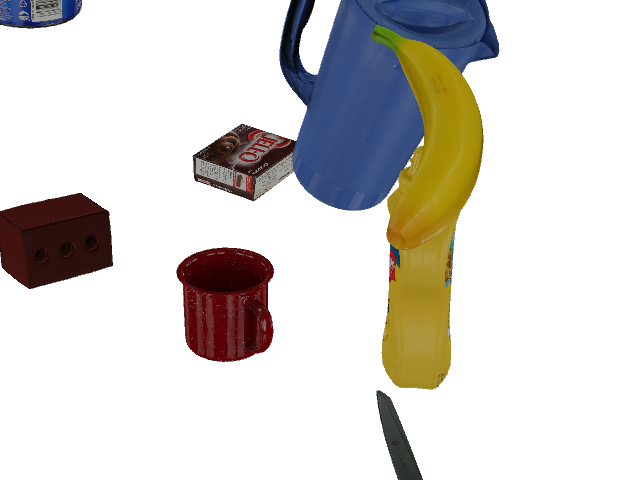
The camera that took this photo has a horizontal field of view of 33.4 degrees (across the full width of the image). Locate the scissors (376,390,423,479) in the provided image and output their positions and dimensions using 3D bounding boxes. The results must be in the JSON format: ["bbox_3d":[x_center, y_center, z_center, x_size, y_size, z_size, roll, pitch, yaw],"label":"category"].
[{"bbox_3d":[0.074,0.154,0.597,0.096,0.016,0.201,7,32,2],"label":"scissors"}]

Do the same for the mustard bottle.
[{"bbox_3d":[0.081,0.017,0.855,0.058,0.192,0.096,3,26,5],"label":"mustard bottle"}]

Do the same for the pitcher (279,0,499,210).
[{"bbox_3d":[0.044,-0.146,1.011,0.144,0.149,0.243,-14,-32,-30],"label":"pitcher"}]

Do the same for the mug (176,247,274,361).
[{"bbox_3d":[-0.084,0.068,1.029,0.093,0.081,0.117,-21,35,-37],"label":"mug"}]

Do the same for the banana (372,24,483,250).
[{"bbox_3d":[0.071,-0.066,0.683,0.069,0.198,0.037,0,-43,-2],"label":"banana"}]

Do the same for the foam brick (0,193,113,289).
[{"bbox_3d":[-0.219,-0.001,0.881,0.078,0.053,0.051,-17,31,-33],"label":"foam brick"}]

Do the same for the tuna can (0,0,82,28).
[{"bbox_3d":[-0.233,-0.201,0.850,0.086,0.034,0.086,5,35,-3],"label":"tuna can"}]

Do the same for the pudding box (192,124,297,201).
[{"bbox_3d":[-0.087,-0.096,1.294,0.090,0.039,0.113,19,37,23],"label":"pudding box"}]
